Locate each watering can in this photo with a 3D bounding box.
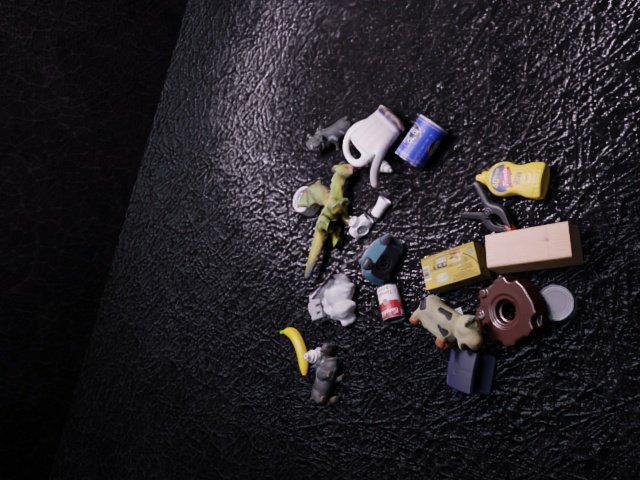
[{"bbox_3d":[0.187,-0.316,1.686,0.222,0.102,0.355,-43,37,14],"label":"watering can"}]

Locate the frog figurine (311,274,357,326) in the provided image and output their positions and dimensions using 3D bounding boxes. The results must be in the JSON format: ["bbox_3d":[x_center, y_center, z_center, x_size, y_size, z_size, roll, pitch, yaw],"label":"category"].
[{"bbox_3d":[0.068,0.193,1.676,0.160,0.123,0.136,42,100,5],"label":"frog figurine"}]

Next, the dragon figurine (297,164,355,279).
[{"bbox_3d":[0.005,-0.091,1.799,0.407,0.121,0.247,-53,47,13],"label":"dragon figurine"}]
